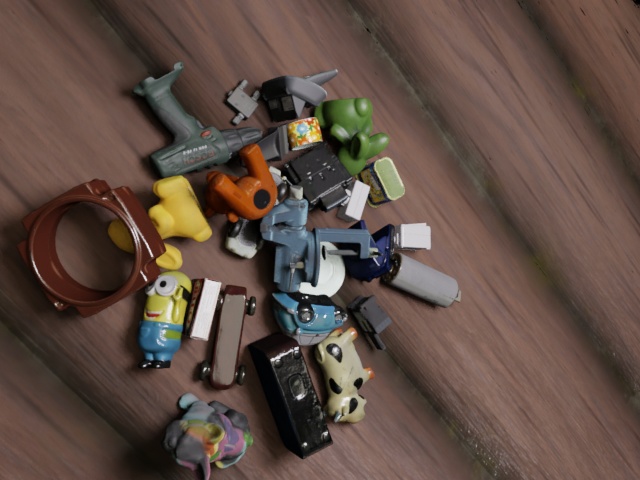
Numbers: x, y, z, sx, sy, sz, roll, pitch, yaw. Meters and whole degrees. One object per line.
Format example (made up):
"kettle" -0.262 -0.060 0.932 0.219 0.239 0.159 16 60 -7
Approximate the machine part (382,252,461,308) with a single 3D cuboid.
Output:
"machine part" 0.232 0.094 1.243 0.243 0.079 0.079 25 75 -22

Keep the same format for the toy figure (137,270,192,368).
"toy figure" -0.288 0.145 0.991 0.082 0.089 0.180 5 81 1

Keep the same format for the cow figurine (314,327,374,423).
"cow figurine" 0.045 0.296 1.131 0.127 0.085 0.194 -24 97 -31

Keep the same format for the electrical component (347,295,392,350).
"electrical component" 0.118 0.180 1.182 0.048 0.075 0.119 -37 96 -23

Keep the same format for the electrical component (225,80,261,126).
"electrical component" -0.166 -0.287 1.128 0.063 0.021 0.094 37 73 -17

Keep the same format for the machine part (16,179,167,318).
"machine part" -0.386 0.014 0.914 0.201 0.087 0.201 -28 99 4

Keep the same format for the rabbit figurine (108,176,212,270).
"rabbit figurine" -0.301 -0.024 1.005 0.173 0.122 0.162 -23 104 -11

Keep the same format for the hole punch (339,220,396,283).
"hole punch" 0.099 0.023 1.163 0.092 0.142 0.116 14 65 -25

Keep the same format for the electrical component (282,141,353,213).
"electrical component" 0.000 -0.127 1.144 0.115 0.058 0.134 -34 82 -13

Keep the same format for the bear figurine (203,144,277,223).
"bear figurine" -0.167 -0.102 1.004 0.120 0.196 0.131 -48 126 -18

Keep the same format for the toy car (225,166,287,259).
"toy car" -0.130 -0.060 1.103 0.073 0.056 0.201 27 72 -19

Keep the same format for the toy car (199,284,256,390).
"toy car" -0.180 0.190 1.054 0.089 0.053 0.202 8 82 -9

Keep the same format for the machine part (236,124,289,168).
"machine part" -0.110 -0.185 1.092 0.139 0.039 0.084 -33 140 -43

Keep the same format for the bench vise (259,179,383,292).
"bench vise" -0.001 0.000 1.062 0.241 0.129 0.223 2 101 -8

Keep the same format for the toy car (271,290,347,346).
"toy car" -0.030 0.164 1.109 0.161 0.109 0.102 12 103 -35

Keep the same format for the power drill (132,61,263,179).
"power drill" -0.251 -0.237 1.056 0.232 0.086 0.207 -33 109 -21

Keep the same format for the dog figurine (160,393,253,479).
"dog figurine" -0.189 0.354 0.942 0.191 0.219 0.108 26 78 -20

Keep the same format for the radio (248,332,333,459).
"radio" -0.058 0.302 1.055 0.073 0.131 0.229 -22 94 -23

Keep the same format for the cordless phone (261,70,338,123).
"cordless phone" -0.018 -0.324 1.133 0.184 0.147 0.088 -31 111 -25

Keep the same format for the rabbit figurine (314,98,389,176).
"rabbit figurine" 0.078 -0.221 1.179 0.121 0.159 0.170 -11 104 -35
